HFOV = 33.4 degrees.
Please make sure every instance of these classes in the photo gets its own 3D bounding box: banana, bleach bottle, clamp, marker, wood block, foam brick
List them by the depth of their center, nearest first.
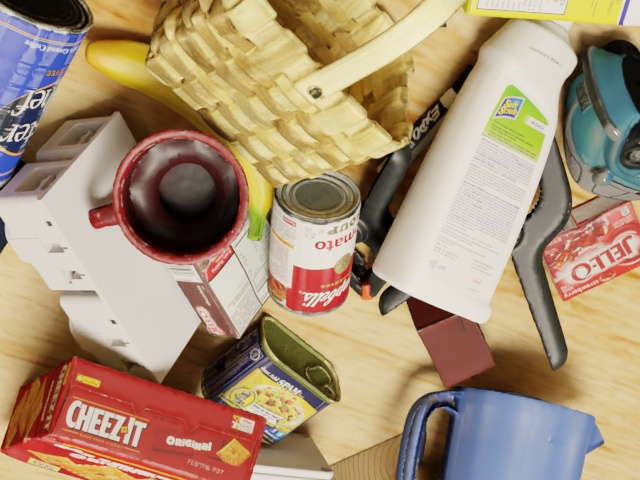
[{"bbox_3d":[-0.090,-0.091,0.814,0.197,0.069,0.037,47,144,-17],"label":"banana"},{"bbox_3d":[0.137,-0.067,0.828,0.102,0.068,0.251,23,96,-32],"label":"bleach bottle"},{"bbox_3d":[0.091,-0.095,0.864,0.020,0.020,0.121,31,114,-25],"label":"marker"},{"bbox_3d":[0.036,-0.021,0.876,0.120,0.039,0.171,1,135,32],"label":"clamp"},{"bbox_3d":[0.161,0.000,0.890,0.164,0.036,0.210,24,102,5],"label":"clamp"},{"bbox_3d":[0.118,0.083,0.967,0.053,0.051,0.078,-24,124,6],"label":"foam brick"},{"bbox_3d":[0.096,0.309,1.090,0.091,0.090,0.206,-25,123,9],"label":"wood block"}]

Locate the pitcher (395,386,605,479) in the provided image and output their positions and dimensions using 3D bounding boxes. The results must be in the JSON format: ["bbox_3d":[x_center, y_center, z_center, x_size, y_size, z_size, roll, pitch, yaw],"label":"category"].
[{"bbox_3d":[0.153,0.257,0.970,0.149,0.243,0.144,7,167,34],"label":"pitcher"}]

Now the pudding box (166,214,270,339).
[{"bbox_3d":[-0.077,0.010,0.867,0.039,0.090,0.113,5,135,36],"label":"pudding box"}]

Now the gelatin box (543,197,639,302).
[{"bbox_3d":[0.241,0.005,0.945,0.089,0.030,0.073,-25,123,9],"label":"gelatin box"}]

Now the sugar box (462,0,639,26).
[{"bbox_3d":[0.182,-0.191,0.770,0.176,0.093,0.048,4,123,-11],"label":"sugar box"}]

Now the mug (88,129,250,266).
[{"bbox_3d":[-0.107,-0.030,0.759,0.117,0.081,0.093,-18,98,0],"label":"mug"}]

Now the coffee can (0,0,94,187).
[{"bbox_3d":[-0.236,-0.120,0.749,0.102,0.103,0.140,25,116,-22],"label":"coffee can"}]

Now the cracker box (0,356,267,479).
[{"bbox_3d":[-0.165,0.166,0.898,0.164,0.072,0.214,21,159,-20],"label":"cracker box"}]

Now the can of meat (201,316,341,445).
[{"bbox_3d":[-0.045,0.131,0.971,0.084,0.057,0.102,-39,120,19],"label":"can of meat"}]

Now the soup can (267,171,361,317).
[{"bbox_3d":[-0.006,0.001,0.840,0.068,0.068,0.102,-1,132,-8],"label":"soup can"}]
